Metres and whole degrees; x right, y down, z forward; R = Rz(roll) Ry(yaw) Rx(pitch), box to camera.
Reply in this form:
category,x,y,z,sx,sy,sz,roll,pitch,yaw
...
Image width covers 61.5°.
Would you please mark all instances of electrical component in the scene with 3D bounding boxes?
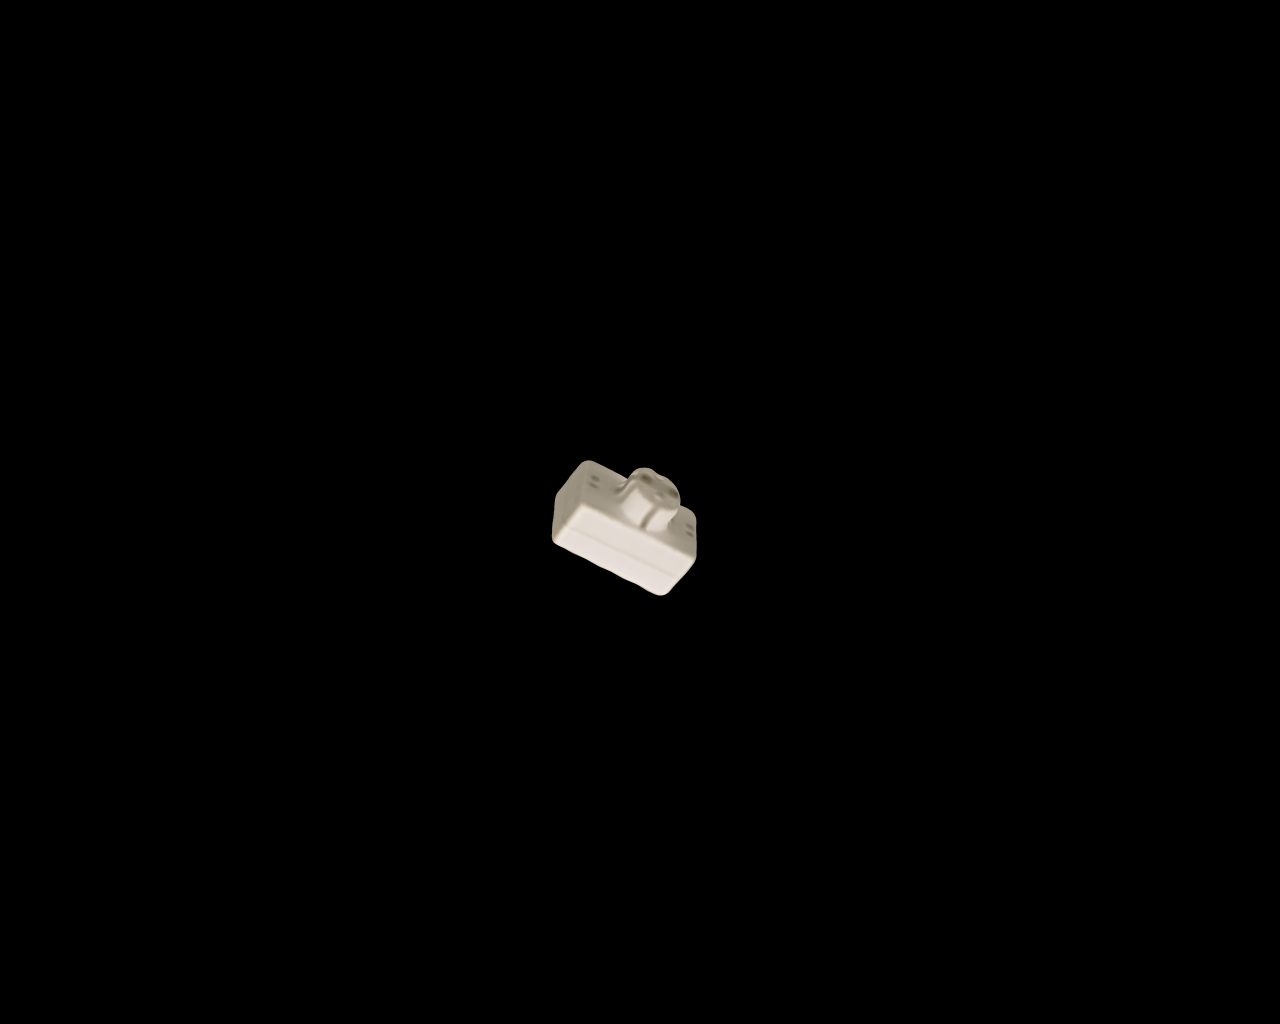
category,x,y,z,sx,sy,sz,roll,pitch,yaw
electrical component,0.001,-0.003,0.650,0.083,0.075,0.047,27,33,-19
